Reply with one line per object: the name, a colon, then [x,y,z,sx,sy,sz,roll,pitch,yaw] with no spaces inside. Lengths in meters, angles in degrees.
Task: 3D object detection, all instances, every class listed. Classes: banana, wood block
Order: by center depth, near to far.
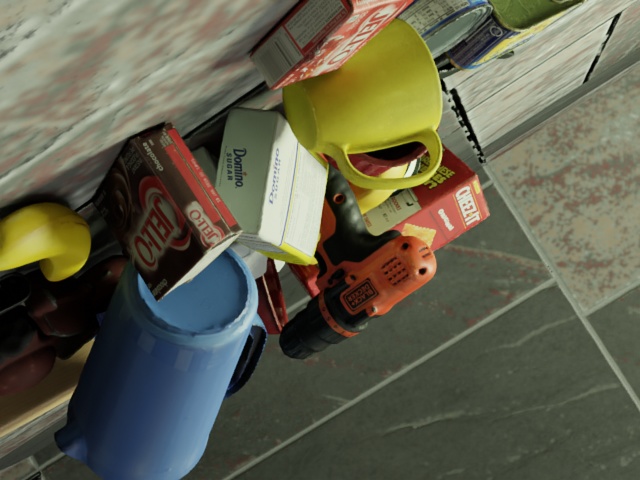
banana: [-0.192,0.003,0.734,0.069,0.037,0.197,-30,176,3]
wood block: [-0.318,0.142,1.007,0.205,0.091,0.090,-29,175,-35]

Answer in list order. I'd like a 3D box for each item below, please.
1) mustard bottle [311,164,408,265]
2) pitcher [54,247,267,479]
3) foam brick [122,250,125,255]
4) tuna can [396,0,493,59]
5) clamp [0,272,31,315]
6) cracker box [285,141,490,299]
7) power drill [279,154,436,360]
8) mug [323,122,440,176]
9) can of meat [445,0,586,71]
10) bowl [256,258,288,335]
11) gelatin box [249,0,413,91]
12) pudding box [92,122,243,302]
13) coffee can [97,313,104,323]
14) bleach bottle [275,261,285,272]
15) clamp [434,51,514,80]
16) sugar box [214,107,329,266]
mustard bottle: [0.029,-0.069,1.023,0.192,0.096,0.058,-43,142,26]
pitcher: [-0.124,0.100,0.907,0.243,0.145,0.149,118,-5,-49]
foam brick: [-0.139,0.009,1.023,0.078,0.053,0.051,-26,173,-40]
tuna can: [0.085,-0.164,0.806,0.086,0.034,0.086,-32,175,-3]
clamp: [-0.291,0.071,0.772,0.172,0.039,0.120,-34,164,19]
cracker box: [0.053,-0.031,1.179,0.213,0.164,0.072,-31,130,-6]
power drill: [-0.006,0.001,0.983,0.185,0.187,0.057,-37,175,30]
mug: [0.050,-0.108,0.893,0.117,0.093,0.082,-57,-174,-14]
can of meat: [0.154,-0.188,0.870,0.102,0.057,0.084,-29,176,-27]
bowl: [-0.079,0.032,1.103,0.055,0.162,0.162,-15,176,2]
gelatin box: [0.010,-0.133,0.664,0.073,0.030,0.089,-27,174,-47]
pudding box: [-0.108,-0.017,0.738,0.039,0.090,0.114,-30,175,-30]
coffee can: [-0.181,0.076,1.126,0.140,0.103,0.103,-32,175,-1]
bleach bottle: [-0.167,0.061,1.324,0.250,0.068,0.103,-28,174,-16]
clamp: [0.154,-0.186,0.993,0.209,0.036,0.165,-27,174,-26]
sugar box: [-0.037,-0.038,0.838,0.048,0.093,0.176,7,173,15]
